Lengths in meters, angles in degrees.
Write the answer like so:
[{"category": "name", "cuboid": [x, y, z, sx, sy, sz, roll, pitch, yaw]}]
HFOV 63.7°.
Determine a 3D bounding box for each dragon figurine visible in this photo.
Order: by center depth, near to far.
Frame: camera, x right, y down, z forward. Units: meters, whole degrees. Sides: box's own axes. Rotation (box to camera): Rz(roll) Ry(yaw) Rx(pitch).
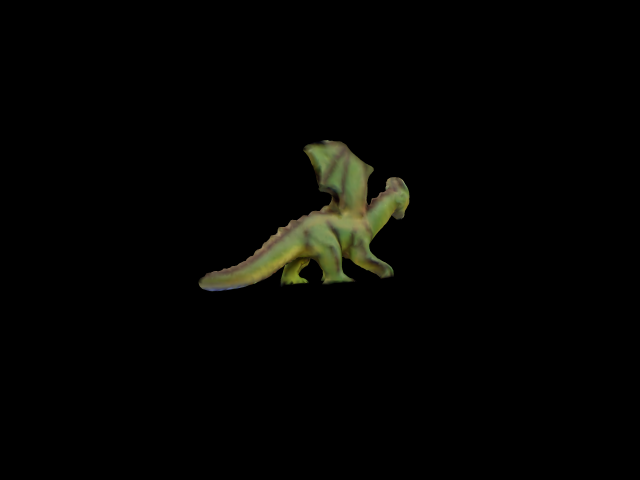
[{"category": "dragon figurine", "cuboid": [0.003, -0.043, 0.850, 0.411, 0.243, 0.122, 0, -1, -34]}]
